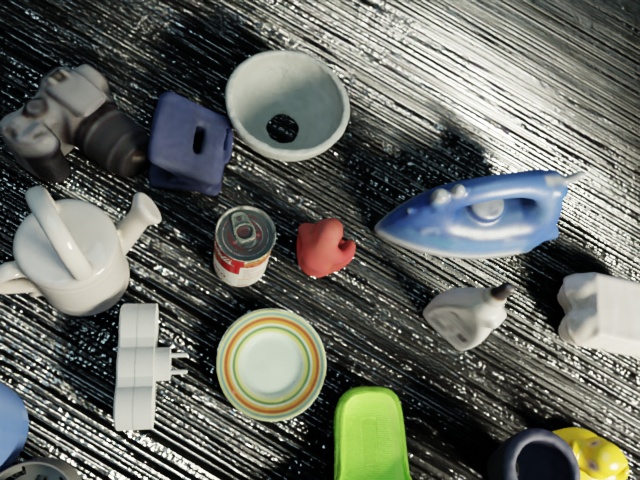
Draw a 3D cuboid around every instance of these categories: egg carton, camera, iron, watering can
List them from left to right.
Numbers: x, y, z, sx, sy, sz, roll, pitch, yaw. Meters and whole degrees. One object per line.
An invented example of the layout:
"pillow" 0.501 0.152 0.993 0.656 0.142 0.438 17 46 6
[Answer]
"watering can" -0.256 0.003 0.600 0.101 0.194 0.173 38 66 4
"camera" -0.286 -0.132 0.698 0.137 0.100 0.143 37 66 3
"iron" 0.211 -0.048 0.754 0.259 0.141 0.118 -6 70 -15
"egg carton" 0.397 0.103 0.776 0.150 0.069 0.107 11 67 -8

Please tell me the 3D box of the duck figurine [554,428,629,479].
"duck figurine" 0.330 0.265 0.687 0.104 0.086 0.077 19 66 -4

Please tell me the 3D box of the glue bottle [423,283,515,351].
"glue bottle" 0.184 0.082 0.679 0.078 0.173 0.037 45 67 7

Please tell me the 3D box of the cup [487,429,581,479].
"cup" 0.223 0.273 0.655 0.118 0.095 0.091 -23 75 -20

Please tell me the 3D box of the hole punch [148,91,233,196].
"hole punch" -0.163 -0.123 0.727 0.101 0.091 0.108 8 67 -9

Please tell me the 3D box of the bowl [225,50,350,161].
"bowl" -0.047 -0.171 0.781 0.167 0.074 0.167 4 68 -11

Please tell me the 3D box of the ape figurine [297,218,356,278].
"ape figurine" 0.007 0.003 0.715 0.078 0.092 0.076 40 66 5
